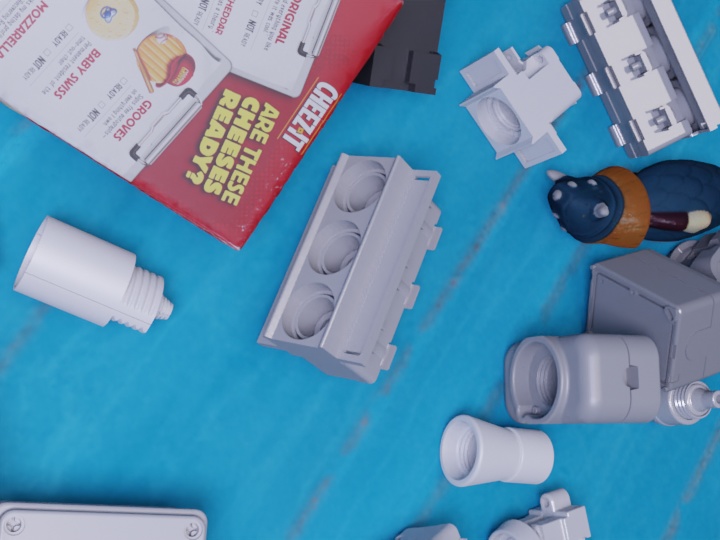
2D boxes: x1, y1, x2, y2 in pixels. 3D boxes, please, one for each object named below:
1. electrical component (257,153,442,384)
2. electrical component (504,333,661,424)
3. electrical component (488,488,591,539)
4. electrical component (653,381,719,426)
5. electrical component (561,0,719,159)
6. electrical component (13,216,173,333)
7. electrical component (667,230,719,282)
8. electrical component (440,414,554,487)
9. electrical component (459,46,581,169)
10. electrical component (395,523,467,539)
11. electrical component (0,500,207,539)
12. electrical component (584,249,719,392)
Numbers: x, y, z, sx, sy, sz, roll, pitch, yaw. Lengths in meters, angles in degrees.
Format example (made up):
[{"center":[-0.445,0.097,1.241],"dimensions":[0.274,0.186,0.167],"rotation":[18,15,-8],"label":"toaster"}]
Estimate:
[{"center":[0.000,0.000,0.634],"dimensions":[0.063,0.079,0.121],"rotation":[42,64,-46],"label":"electrical component"},{"center":[0.134,0.069,0.675],"dimensions":[0.059,0.095,0.053],"rotation":[3,81,-25],"label":"electrical component"},{"center":[0.114,0.177,0.679],"dimensions":[0.055,0.048,0.066],"rotation":[-9,87,-34],"label":"electrical component"},{"center":[0.224,0.089,0.735],"dimensions":[0.035,0.061,0.035],"rotation":[4,81,-25],"label":"electrical component"},{"center":[0.195,-0.144,0.752],"dimensions":[0.063,0.079,0.121],"rotation":[-26,95,-4],"label":"electrical component"},{"center":[-0.140,0.007,0.581],"dimensions":[0.081,0.043,0.043],"rotation":[25,73,-21],"label":"electrical component"},{"center":[0.253,0.004,0.764],"dimensions":[0.078,0.057,0.058],"rotation":[-45,102,-24],"label":"electrical component"},{"center":[0.089,0.116,0.678],"dimensions":[0.065,0.044,0.044],"rotation":[10,78,-29],"label":"electrical component"},{"center":[0.110,-0.114,0.720],"dimensions":[0.064,0.042,0.081],"rotation":[-40,101,-26],"label":"electrical component"},{"center":[0.031,0.180,0.626],"dimensions":[0.064,0.081,0.042],"rotation":[-25,95,-49],"label":"electrical component"},{"center":[-0.140,0.174,0.549],"dimensions":[0.109,0.056,0.108],"rotation":[8,79,-25],"label":"electrical component"},{"center":[0.196,0.028,0.717],"dimensions":[0.061,0.096,0.061],"rotation":[-14,119,-27],"label":"electrical component"}]
